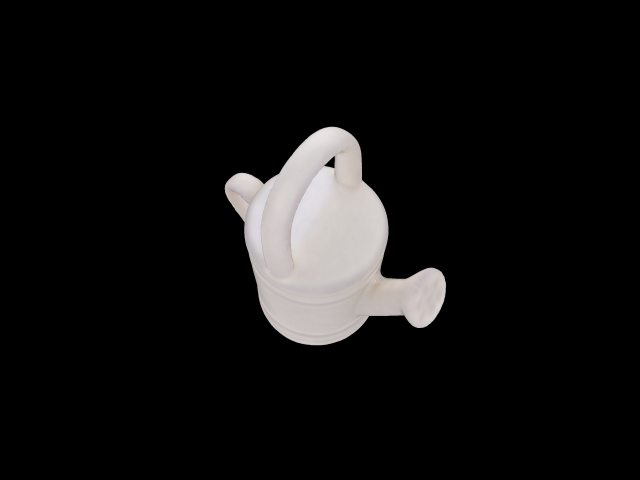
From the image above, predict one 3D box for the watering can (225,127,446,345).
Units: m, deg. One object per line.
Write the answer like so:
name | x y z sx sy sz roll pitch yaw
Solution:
watering can | 0.005 0.000 0.401 0.172 0.194 0.101 13 63 7
